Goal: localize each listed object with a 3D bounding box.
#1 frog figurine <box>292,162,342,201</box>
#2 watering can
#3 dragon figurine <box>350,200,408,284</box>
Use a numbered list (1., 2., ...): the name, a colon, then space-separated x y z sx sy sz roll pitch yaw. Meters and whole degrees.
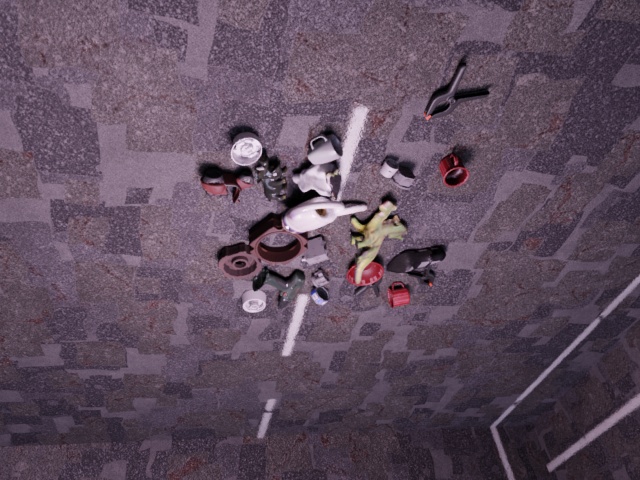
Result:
1. frog figurine: -0.009 -0.213 1.807 0.160 0.124 0.135 12 157 31
2. watering can: 0.006 -0.095 1.889 0.222 0.105 0.348 -20 168 38
3. dragon figurine: 0.241 0.001 2.052 0.243 0.125 0.400 -14 133 -10
